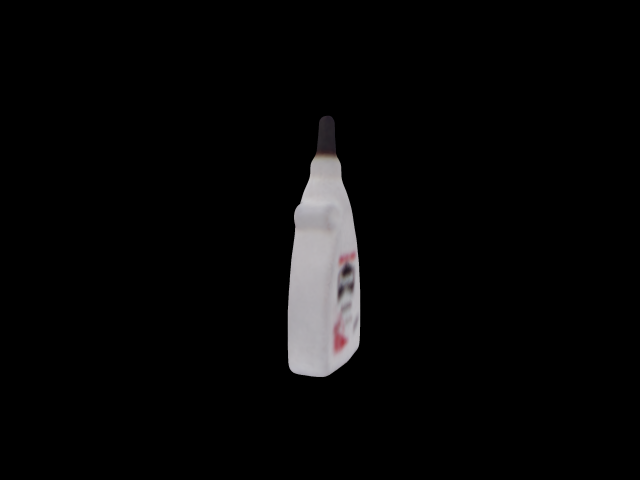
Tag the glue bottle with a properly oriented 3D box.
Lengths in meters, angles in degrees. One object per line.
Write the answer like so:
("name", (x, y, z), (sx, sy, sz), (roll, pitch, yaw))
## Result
("glue bottle", (0.004, 0.001, 0.400), (0.037, 0.173, 0.078), (2, 7, 18))
